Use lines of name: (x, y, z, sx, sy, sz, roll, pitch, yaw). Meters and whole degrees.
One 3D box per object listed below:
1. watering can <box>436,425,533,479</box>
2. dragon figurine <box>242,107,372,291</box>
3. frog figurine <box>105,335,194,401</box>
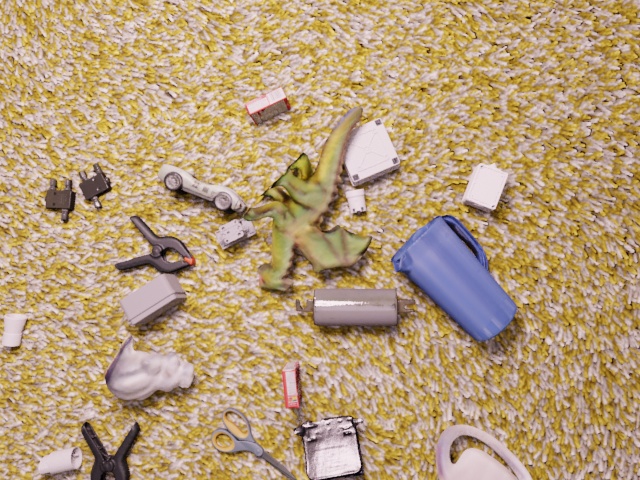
watering can: (0.340, 0.515, 0.954, 0.350, 0.102, 0.228, 44, 56, 11)
dragon figurine: (0.003, -0.053, 1.056, 0.408, 0.123, 0.242, -42, 94, 8)
frog figurine: (-0.345, 0.277, 1.045, 0.159, 0.125, 0.135, 29, 121, -3)
